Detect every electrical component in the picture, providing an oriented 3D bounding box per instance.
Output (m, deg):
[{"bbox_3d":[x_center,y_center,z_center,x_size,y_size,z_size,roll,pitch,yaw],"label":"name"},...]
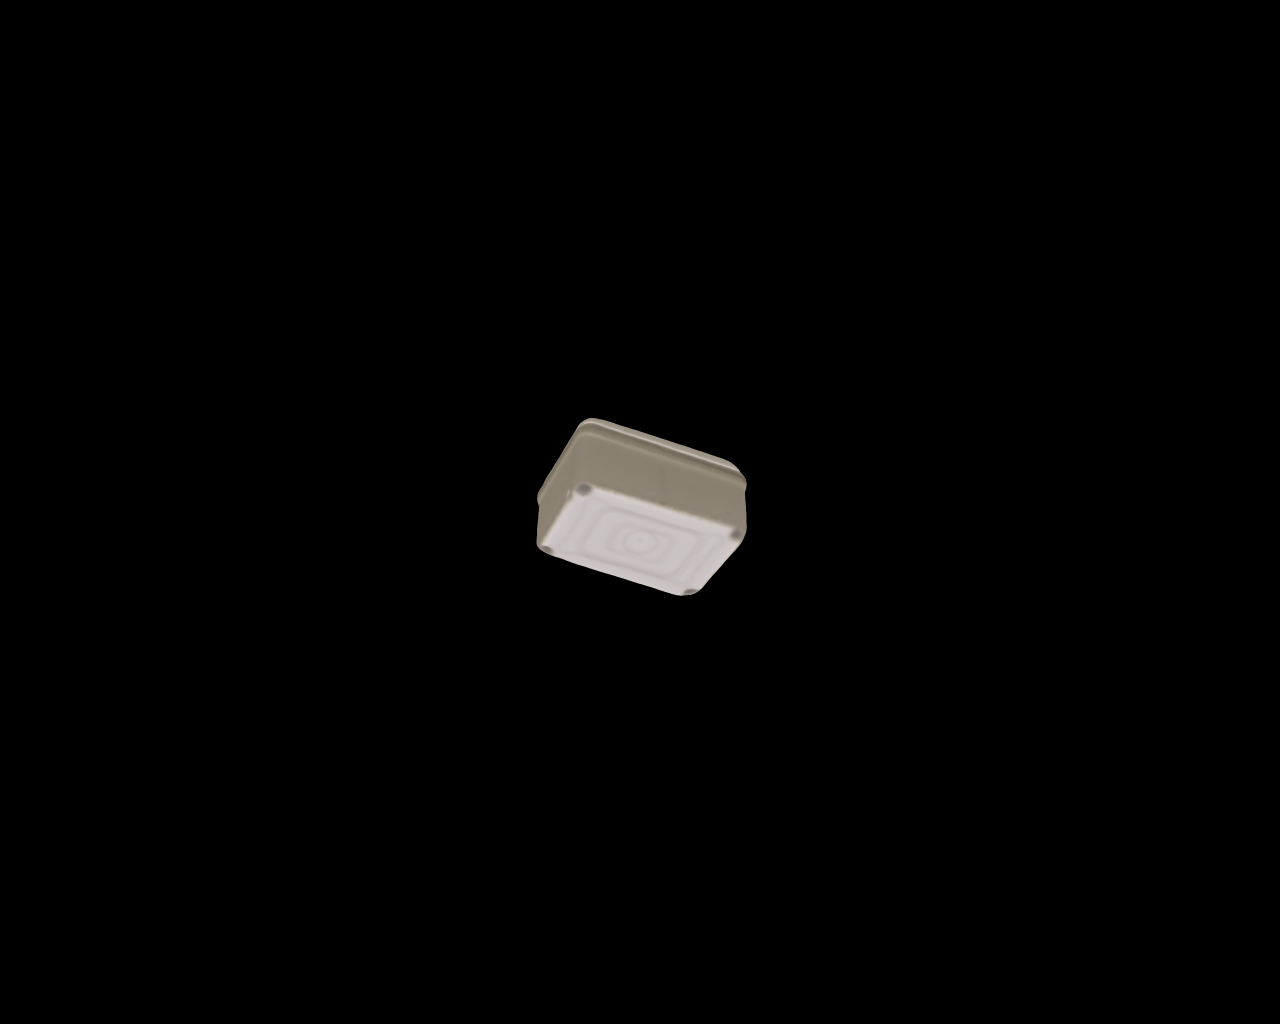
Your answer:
[{"bbox_3d":[0.001,-0.003,0.650,0.113,0.057,0.078,18,-44,-19],"label":"electrical component"}]
